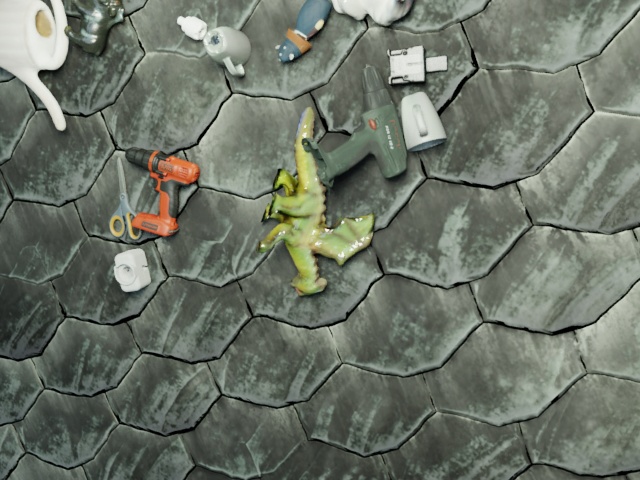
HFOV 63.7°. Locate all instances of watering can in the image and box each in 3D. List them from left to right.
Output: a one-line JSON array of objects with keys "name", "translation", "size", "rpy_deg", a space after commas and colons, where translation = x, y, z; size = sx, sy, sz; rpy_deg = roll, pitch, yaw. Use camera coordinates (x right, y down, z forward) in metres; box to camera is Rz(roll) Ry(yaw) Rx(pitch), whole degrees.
[{"name": "watering can", "translation": [-0.690, -0.435, 1.207], "size": [0.224, 0.105, 0.345], "rpy_deg": [5, 100, 14]}]

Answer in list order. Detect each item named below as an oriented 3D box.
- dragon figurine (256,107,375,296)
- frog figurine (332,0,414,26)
[{"name": "dragon figurine", "translation": [0.003, -0.057, 1.124], "size": [0.242, 0.124, 0.405], "rpy_deg": [20, 106, -8]}, {"name": "frog figurine", "translation": [0.105, -0.488, 1.024], "size": [0.158, 0.125, 0.136], "rpy_deg": [-16, 108, 52]}]
